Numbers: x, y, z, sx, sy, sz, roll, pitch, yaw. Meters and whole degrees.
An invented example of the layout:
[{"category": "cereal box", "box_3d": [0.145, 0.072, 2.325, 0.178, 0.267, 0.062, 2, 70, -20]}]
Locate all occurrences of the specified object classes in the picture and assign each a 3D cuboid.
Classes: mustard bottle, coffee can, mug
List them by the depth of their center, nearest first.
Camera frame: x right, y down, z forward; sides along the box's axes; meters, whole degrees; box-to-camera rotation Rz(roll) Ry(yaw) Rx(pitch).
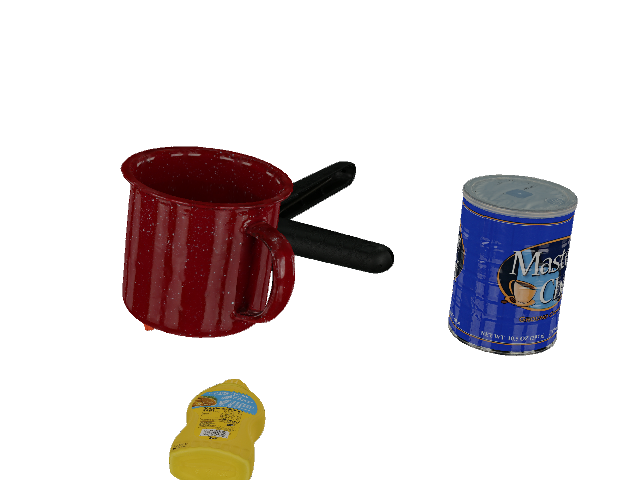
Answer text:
[{"category": "mug", "box_3d": [-0.057, 0.005, 0.584, 0.117, 0.081, 0.093, 26, 28, 36]}, {"category": "coffee can", "box_3d": [0.176, 0.021, 0.986, 0.103, 0.140, 0.103, 3, 21, -1]}, {"category": "mustard bottle", "box_3d": [-0.117, 0.223, 1.295, 0.096, 0.058, 0.191, 4, 23, 5]}]

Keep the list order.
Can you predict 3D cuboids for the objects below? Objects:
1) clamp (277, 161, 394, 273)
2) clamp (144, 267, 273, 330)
[{"category": "clamp", "box_3d": [-0.049, -0.020, 0.929, 0.210, 0.036, 0.164, -2, 32, -2]}, {"category": "clamp", "box_3d": [-0.121, 0.044, 1.152, 0.120, 0.039, 0.171, -5, 26, 35]}]
